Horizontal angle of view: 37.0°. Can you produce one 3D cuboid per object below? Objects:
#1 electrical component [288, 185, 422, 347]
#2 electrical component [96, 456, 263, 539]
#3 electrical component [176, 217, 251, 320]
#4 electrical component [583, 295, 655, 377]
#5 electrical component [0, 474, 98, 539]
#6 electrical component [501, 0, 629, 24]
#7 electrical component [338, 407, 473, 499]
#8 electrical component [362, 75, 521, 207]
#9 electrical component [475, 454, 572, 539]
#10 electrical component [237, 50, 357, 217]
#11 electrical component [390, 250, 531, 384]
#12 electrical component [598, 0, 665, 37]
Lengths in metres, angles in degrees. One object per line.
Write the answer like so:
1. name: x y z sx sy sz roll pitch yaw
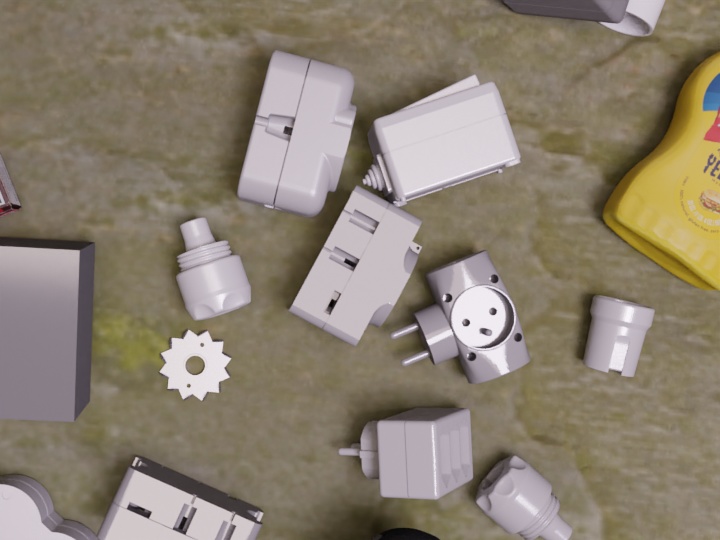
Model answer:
1. electrical component: 0.000 0.000 0.687 0.056 0.050 0.089 28 87 -3
2. electrical component: -0.113 0.163 0.677 0.089 0.050 0.055 25 87 -3
3. electrical component: -0.097 -0.002 0.685 0.043 0.043 0.062 -19 89 -4
4. electrical component: 0.168 0.043 0.705 0.040 0.040 0.046 12 94 -4
5. electrical component: -0.190 0.186 0.659 0.138 0.074 0.052 44 86 -2
6. electrical component: 0.137 -0.194 0.679 0.096 0.061 0.061 17 87 37
7. electrical component: 0.025 0.115 0.684 0.077 0.066 0.047 -3 89 25
8. electrical component: 0.044 -0.080 0.687 0.096 0.062 0.061 -19 90 -4
9. electrical component: 0.109 0.153 0.696 0.062 0.043 0.043 41 87 -3
10. electrical component: -0.038 -0.084 0.685 0.059 0.054 0.095 14 88 -4
11. electrical component: 0.060 0.037 0.694 0.079 0.044 0.077 -22 91 -3
12. electrical component: 0.187 -0.200 0.708 0.043 0.043 0.081 22 88 -3
